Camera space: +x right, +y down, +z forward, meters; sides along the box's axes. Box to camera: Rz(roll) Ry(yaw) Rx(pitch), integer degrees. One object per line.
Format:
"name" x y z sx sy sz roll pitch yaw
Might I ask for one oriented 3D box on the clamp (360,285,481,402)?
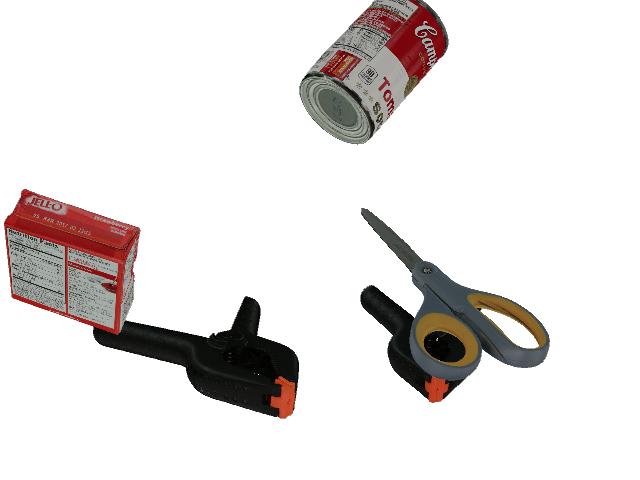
"clamp" 0.111 0.090 1.004 0.120 0.039 0.171 -7 31 -7

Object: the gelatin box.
"gelatin box" -0.150 0.014 0.648 0.073 0.030 0.089 19 -36 0

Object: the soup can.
"soup can" 0.040 -0.130 0.797 0.102 0.068 0.069 -50 25 -24

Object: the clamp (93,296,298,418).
"clamp" -0.075 0.095 0.916 0.164 0.036 0.210 -11 22 -39

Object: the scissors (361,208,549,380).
"scissors" 0.063 0.035 0.725 0.096 0.016 0.202 -25 41 -33
